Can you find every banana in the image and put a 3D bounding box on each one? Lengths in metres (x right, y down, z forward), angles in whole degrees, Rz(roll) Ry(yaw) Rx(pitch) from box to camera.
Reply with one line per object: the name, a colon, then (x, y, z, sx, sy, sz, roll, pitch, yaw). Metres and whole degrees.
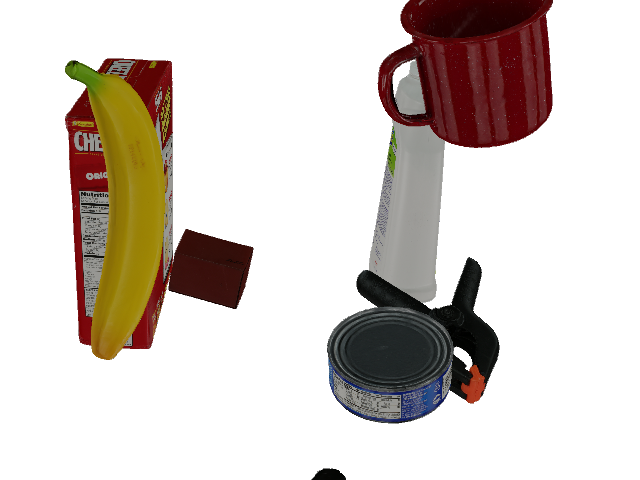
banana: (-0.130, -0.023, 0.689, 0.037, 0.198, 0.069, 16, 26, 43)

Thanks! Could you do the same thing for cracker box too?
cracker box: (-0.174, -0.036, 0.948, 0.072, 0.214, 0.164, 2, 26, -1)

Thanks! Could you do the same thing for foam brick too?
foam brick: (-0.117, 0.031, 1.141, 0.078, 0.051, 0.053, 16, 31, 1)

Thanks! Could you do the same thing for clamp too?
clamp: (0.117, 0.072, 0.951, 0.120, 0.039, 0.172, -17, 44, -15)

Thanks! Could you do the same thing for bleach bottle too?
bleach bottle: (0.097, -0.067, 1.111, 0.068, 0.251, 0.102, 1, 26, -8)

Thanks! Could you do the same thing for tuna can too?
tuna can: (0.048, 0.085, 0.732, 0.086, 0.034, 0.086, -2, 35, 1)

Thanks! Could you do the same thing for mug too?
mug: (0.092, -0.108, 0.670, 0.117, 0.081, 0.093, -23, 37, -11)

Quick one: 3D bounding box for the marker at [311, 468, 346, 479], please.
marker: (-0.021, 0.130, 0.454, 0.020, 0.020, 0.120, 0, 17, 31)
